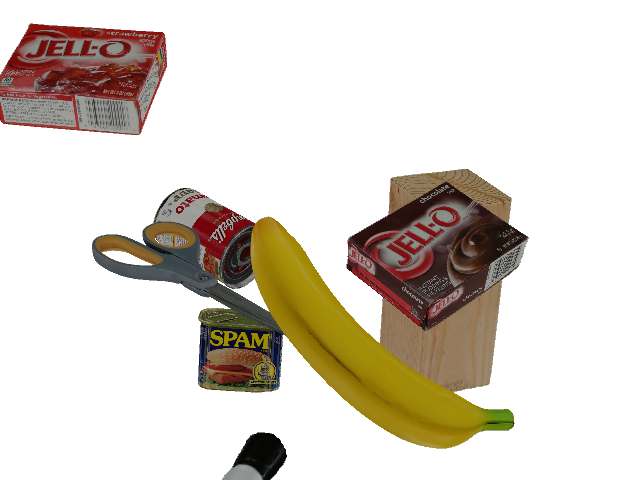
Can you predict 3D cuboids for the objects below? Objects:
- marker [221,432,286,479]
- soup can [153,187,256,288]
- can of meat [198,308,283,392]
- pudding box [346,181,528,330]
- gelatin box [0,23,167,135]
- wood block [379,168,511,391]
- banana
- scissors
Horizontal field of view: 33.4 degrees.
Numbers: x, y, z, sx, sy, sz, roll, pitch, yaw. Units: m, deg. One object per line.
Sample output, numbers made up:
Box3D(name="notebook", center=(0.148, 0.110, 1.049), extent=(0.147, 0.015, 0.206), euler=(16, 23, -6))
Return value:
Box3D(name="marker", center=(-0.041, 0.111, 0.413), extent=(0.020, 0.020, 0.121), euler=(0, 23, 21))
Box3D(name="soup can", center=(-0.109, -0.004, 1.067), extent=(0.102, 0.068, 0.068), euler=(29, 16, 32))
Box3D(name="can of meat", center=(-0.093, 0.129, 1.248), extent=(0.102, 0.084, 0.057), euler=(4, 13, -1))
Box3D(name="pudding box", center=(0.090, 0.010, 0.829), extent=(0.113, 0.039, 0.090), euler=(-29, 52, -32))
Box3D(name="gelatin box", center=(-0.145, -0.100, 0.650), extent=(0.089, 0.030, 0.073), euler=(5, 43, 5))
Box3D(name="wood block", center=(0.122, 0.043, 1.074), extent=(0.090, 0.206, 0.091), euler=(-8, 26, -21))
Box3D(name="banana", center=(0.018, 0.058, 0.616), extent=(0.198, 0.037, 0.069), euler=(41, 25, 17))
Box3D(name="scissors", center=(-0.088, 0.024, 0.850), extent=(0.202, 0.016, 0.096), euler=(17, 30, 22))
